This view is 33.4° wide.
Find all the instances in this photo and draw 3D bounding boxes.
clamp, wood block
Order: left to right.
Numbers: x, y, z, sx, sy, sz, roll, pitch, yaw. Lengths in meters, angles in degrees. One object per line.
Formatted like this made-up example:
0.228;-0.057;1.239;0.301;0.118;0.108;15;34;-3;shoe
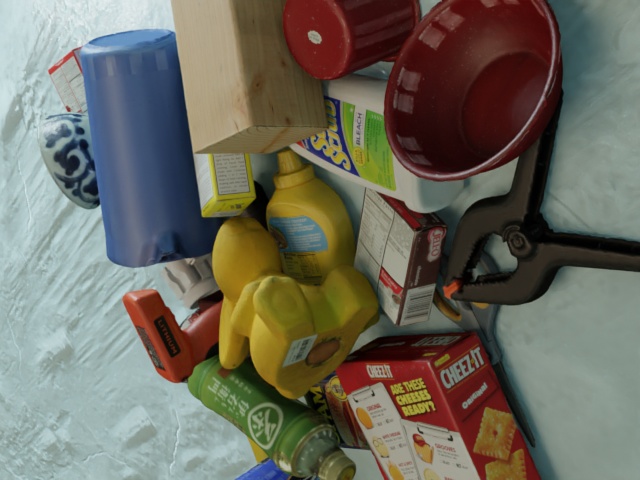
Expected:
-0.067;-0.187;0.936;0.091;0.090;0.206;-17;81;48;wood block
0.177;0.001;0.859;0.164;0.036;0.210;52;135;13;clamp

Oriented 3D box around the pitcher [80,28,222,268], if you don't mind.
-0.188;-0.103;1.167;0.149;0.144;0.243;8;115;33;pitcher

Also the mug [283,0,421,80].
0.019;-0.194;0.890;0.093;0.081;0.117;-7;107;51;mug

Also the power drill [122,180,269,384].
-0.105;0.048;1.104;0.057;0.187;0.184;0;116;66;power drill

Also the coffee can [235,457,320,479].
-0.046;0.302;1.231;0.103;0.140;0.103;28;132;36;coffee can

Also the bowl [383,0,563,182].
0.125;-0.112;0.804;0.162;0.055;0.162;-21;59;40;bowl

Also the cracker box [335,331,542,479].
0.120;0.196;1.017;0.164;0.072;0.213;-12;104;58;cracker box

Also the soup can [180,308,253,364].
-0.116;0.134;1.267;0.102;0.068;0.069;40;138;27;soup can

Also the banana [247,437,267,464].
-0.083;0.229;1.313;0.070;0.037;0.198;-8;106;49;banana

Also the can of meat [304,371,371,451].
0.036;0.172;1.123;0.084;0.057;0.102;-7;106;49;can of meat

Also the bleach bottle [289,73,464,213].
0.016;-0.102;0.969;0.251;0.067;0.102;20;122;44;bleach bottle

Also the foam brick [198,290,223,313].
-0.085;0.077;1.187;0.053;0.078;0.051;3;113;49;foam brick

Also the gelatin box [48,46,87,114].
-0.287;-0.183;1.299;0.073;0.030;0.089;-20;97;51;gelatin box

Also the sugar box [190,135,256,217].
-0.102;-0.116;1.050;0.093;0.048;0.176;150;115;-72;sugar box

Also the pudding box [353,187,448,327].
0.071;0.009;0.975;0.090;0.039;0.113;52;143;44;pudding box

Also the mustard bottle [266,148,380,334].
-0.007;0.001;1.063;0.096;0.058;0.191;0;112;48;mustard bottle

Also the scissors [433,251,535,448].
0.160;0.089;0.958;0.202;0.016;0.096;55;143;9;scissors
